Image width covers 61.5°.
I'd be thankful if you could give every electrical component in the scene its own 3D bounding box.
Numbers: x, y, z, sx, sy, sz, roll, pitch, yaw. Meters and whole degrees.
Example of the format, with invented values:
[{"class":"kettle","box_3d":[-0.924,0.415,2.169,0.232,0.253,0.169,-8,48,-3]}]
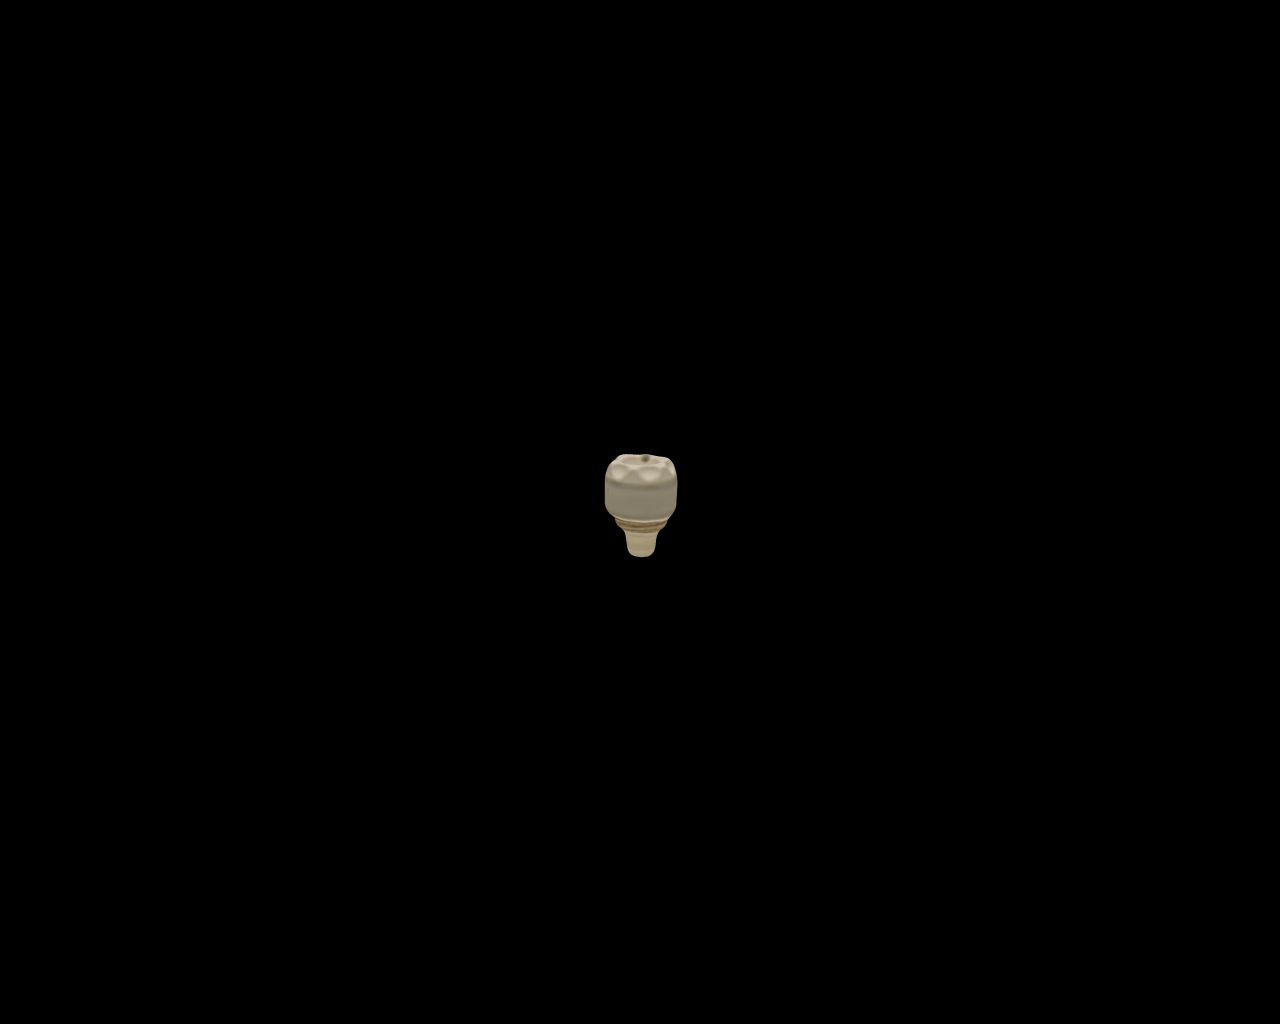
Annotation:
[{"class":"electrical component","box_3d":[0.001,-0.003,0.650,0.043,0.062,0.043,0,17,0]}]
